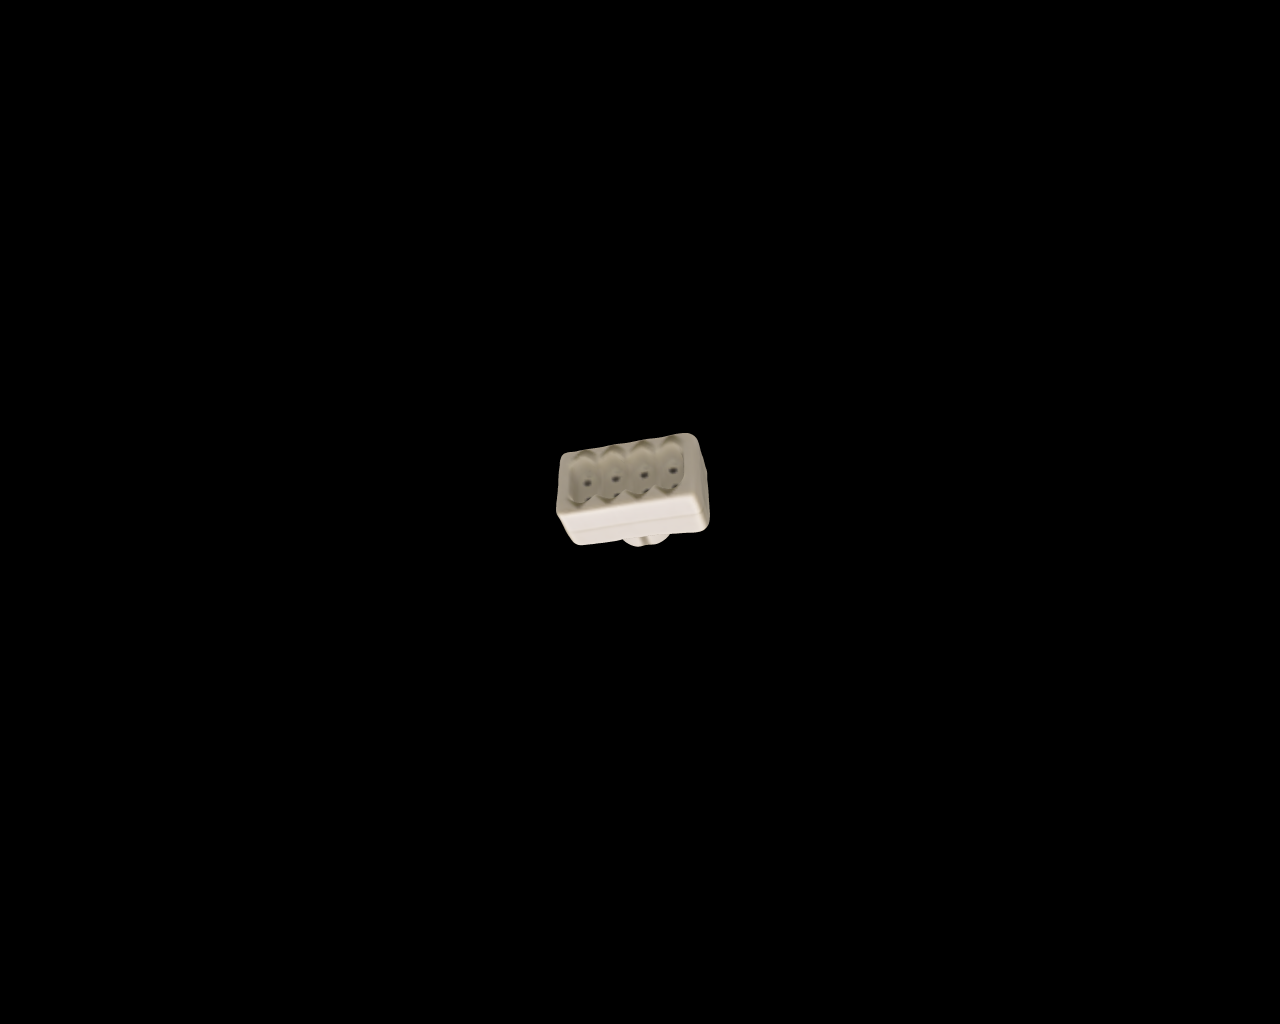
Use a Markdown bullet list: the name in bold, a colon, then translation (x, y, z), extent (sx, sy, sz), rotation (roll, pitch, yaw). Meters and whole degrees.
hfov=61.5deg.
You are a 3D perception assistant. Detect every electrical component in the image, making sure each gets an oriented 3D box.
- **electrical component**: translation (0.001, -0.003, 0.650), extent (0.083, 0.047, 0.075), rotation (-8, -35, 11)
